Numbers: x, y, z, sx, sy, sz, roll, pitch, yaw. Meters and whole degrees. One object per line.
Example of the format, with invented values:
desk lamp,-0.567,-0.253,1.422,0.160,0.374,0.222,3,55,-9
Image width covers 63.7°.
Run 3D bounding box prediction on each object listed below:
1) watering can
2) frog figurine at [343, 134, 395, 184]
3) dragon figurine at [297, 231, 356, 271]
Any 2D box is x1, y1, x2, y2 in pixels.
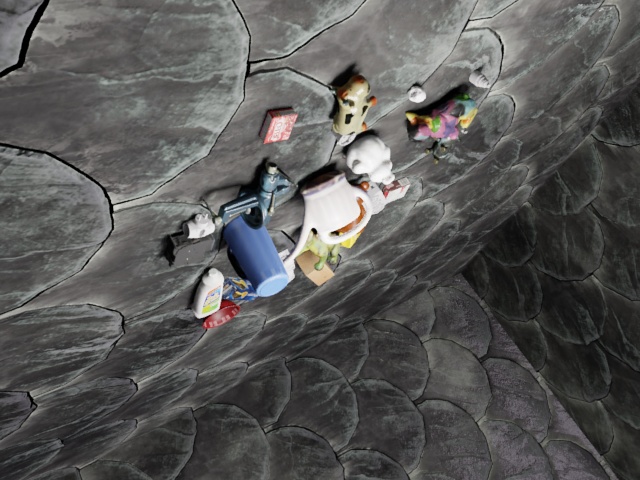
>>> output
watering can,0.005,-0.081,1.616,0.350,0.222,0.104,-28,-166,-15
frog figurine,0.158,-0.239,1.573,0.138,0.162,0.120,-23,154,-23
dragon figurine,0.044,-0.019,1.979,0.415,0.123,0.237,-24,149,-46
